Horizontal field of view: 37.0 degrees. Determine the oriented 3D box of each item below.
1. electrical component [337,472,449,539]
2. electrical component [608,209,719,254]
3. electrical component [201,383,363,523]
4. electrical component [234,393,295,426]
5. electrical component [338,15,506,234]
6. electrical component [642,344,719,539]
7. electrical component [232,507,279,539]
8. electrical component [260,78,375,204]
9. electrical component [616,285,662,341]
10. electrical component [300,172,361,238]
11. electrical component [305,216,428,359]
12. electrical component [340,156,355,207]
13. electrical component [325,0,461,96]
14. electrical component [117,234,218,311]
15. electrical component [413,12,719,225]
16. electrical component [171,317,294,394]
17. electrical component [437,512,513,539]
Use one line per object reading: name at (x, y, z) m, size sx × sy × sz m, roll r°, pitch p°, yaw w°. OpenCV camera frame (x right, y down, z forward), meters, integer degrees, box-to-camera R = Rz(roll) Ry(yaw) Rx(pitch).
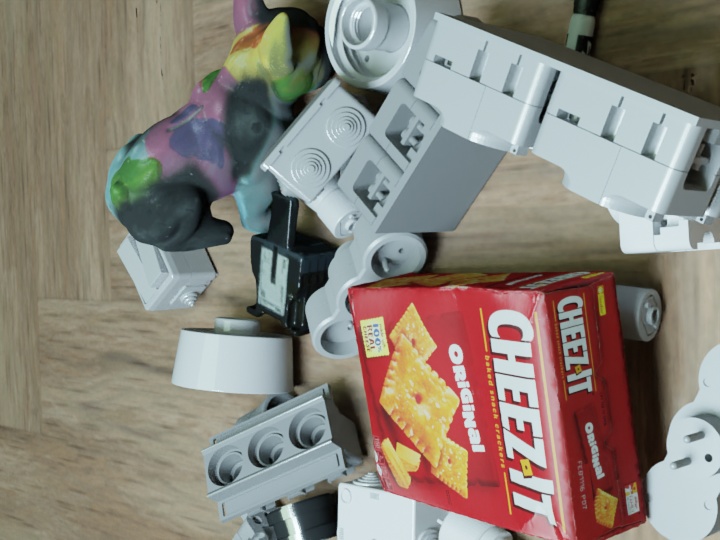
electrical component at (0.027, 0.214, 0.860) m, size 0.100 × 0.048 × 0.099 m, roll 0°, pitch 88°, yaw 44°
electrical component at (0.192, -0.056, 0.678) m, size 0.056 × 0.050 × 0.089 m, roll -4°, pitch 89°, yaw 45°
electrical component at (-0.064, 0.158, 0.908) m, size 0.121 × 0.063 × 0.078 m, roll -26°, pitch 53°, yaw 17°
electrical component at (-0.086, 0.141, 0.977) m, size 0.065 × 0.044 × 0.044 m, roll -34°, pitch 69°, yaw 46°
electrical component at (0.059, -0.103, 0.781) m, size 0.061 × 0.089 × 0.150 m, roll 52°, pitch 126°, yaw 30°
electrical component at (0.211, 0.105, 0.651) m, size 0.052 × 0.074 × 0.138 m, roll 37°, pitch 117°, yaw 38°
electrical component at (-0.085, 0.254, 0.971) m, size 0.078 × 0.058 × 0.057 m, roll 49°, pitch 121°, yaw 32°
electrical component at (-0.032, -0.100, 0.839) m, size 0.048 × 0.099 × 0.099 m, roll 40°, pitch 93°, yaw -9°
electrical component at (0.166, 0.027, 0.716) m, size 0.065 × 0.044 × 0.044 m, roll 7°, pitch 97°, yaw 40°
electrical component at (-0.024, -0.058, 0.901) m, size 0.065 × 0.044 × 0.044 m, roll 51°, pitch 125°, yaw 27°
electrical component at (0.000, 0.000, 0.875) m, size 0.138 × 0.052 × 0.073 m, roll -57°, pitch 31°, yaw 30°
electrical component at (0.004, -0.078, 0.873) m, size 0.062 × 0.048 × 0.048 m, roll 50°, pitch 127°, yaw 55°
electrical component at (0.019, -0.189, 0.837) m, size 0.108 × 0.060 × 0.108 m, roll 4°, pitch 95°, yaw 45°
electrical component at (-0.190, -0.004, 1.058) m, size 0.061 × 0.061 × 0.096 m, roll -46°, pitch 61°, yaw 37°
electrical component at (0.133, -0.087, 0.624) m, size 0.186 × 0.105 × 0.060 m, roll 34°, pitch 114°, yaw 40°
electrical component at (-0.110, 0.073, 0.954) m, size 0.108 × 0.108 × 0.060 m, roll 4°, pitch 89°, yaw 45°
electrical component at (0.094, 0.204, 0.799) m, size 0.078 × 0.040 × 0.040 m, roll 25°, pitch 110°, yaw 41°
